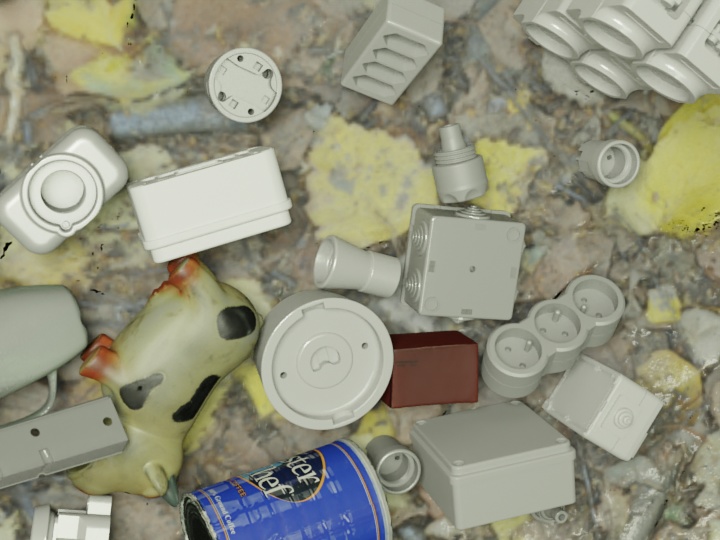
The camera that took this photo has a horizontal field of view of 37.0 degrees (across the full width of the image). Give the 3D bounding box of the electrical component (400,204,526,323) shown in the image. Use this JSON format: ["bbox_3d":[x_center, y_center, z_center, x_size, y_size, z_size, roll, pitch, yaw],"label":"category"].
[{"bbox_3d":[0.086,-0.005,0.898,0.100,0.048,0.099,4,102,-16],"label":"electrical component"}]

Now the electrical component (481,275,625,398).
[{"bbox_3d":[0.164,0.065,0.928,0.138,0.052,0.073,-30,152,-21],"label":"electrical component"}]

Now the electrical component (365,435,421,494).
[{"bbox_3d":[0.026,0.163,0.913,0.040,0.046,0.040,-3,101,-16],"label":"electrical component"}]

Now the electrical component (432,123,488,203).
[{"bbox_3d":[0.080,-0.088,0.882,0.043,0.043,0.062,-17,103,-13],"label":"electrical component"}]

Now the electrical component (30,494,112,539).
[{"bbox_3d":[-0.228,0.213,0.841,0.057,0.058,0.078,8,81,-16],"label":"electrical component"}]

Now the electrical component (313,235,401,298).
[{"bbox_3d":[0.000,0.000,0.877,0.065,0.044,0.044,14,96,-23],"label":"electrical component"}]

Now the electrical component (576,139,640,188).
[{"bbox_3d":[0.210,-0.092,0.917,0.040,0.046,0.040,-3,101,-16],"label":"electrical component"}]

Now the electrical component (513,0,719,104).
[{"bbox_3d":[0.203,-0.185,0.823,0.105,0.186,0.060,34,90,-19],"label":"electrical component"}]

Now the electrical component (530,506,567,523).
[{"bbox_3d":[0.165,0.207,0.953,0.035,0.061,0.035,-3,101,-16],"label":"electrical component"}]

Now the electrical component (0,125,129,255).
[{"bbox_3d":[-0.219,-0.059,0.792,0.095,0.059,0.053,-43,109,-5],"label":"electrical component"}]

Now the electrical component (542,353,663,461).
[{"bbox_3d":[0.216,0.121,0.933,0.061,0.096,0.061,31,90,-20],"label":"electrical component"}]

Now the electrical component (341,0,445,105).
[{"bbox_3d":[0.026,-0.187,0.837,0.047,0.083,0.075,19,57,-19],"label":"electrical component"}]

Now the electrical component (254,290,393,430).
[{"bbox_3d":[-0.034,0.068,0.868,0.108,0.060,0.108,-4,104,-18],"label":"electrical component"}]

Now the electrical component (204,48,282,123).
[{"bbox_3d":[-0.091,-0.141,0.820,0.055,0.047,0.055,-3,101,-16],"label":"electrical component"}]

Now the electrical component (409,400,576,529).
[{"bbox_3d":[0.110,0.161,0.904,0.109,0.109,0.056,-10,106,-14],"label":"electrical component"}]

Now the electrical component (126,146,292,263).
[{"bbox_3d":[-0.115,-0.051,0.814,0.113,0.078,0.057,-17,102,-12],"label":"electrical component"}]
